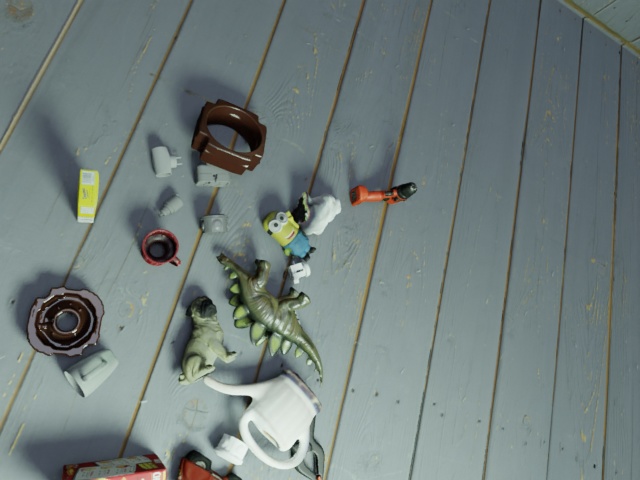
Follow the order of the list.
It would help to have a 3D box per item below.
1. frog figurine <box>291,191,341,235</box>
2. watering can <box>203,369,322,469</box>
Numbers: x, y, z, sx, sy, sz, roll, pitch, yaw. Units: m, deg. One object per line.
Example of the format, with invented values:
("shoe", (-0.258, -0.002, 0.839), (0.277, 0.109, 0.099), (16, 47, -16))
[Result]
("frog figurine", (0.005, -0.081, 1.602), (0.159, 0.136, 0.124), (4, 19, -34))
("watering can", (-0.135, 0.437, 1.379), (0.228, 0.346, 0.103), (-41, 6, -32))
